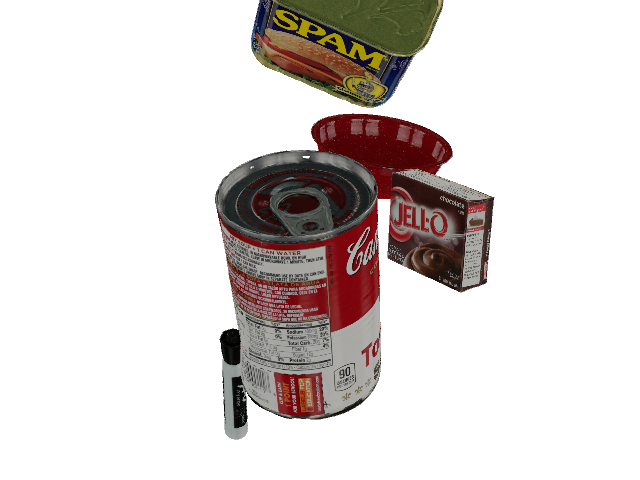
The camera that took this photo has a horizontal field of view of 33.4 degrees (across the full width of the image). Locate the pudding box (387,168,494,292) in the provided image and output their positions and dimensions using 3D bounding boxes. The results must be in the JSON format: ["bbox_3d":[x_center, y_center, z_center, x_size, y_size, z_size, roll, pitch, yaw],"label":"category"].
[{"bbox_3d":[0.112,-0.012,1.016,0.039,0.090,0.114,-13,24,-35],"label":"pudding box"}]

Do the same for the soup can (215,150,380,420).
[{"bbox_3d":[-0.007,0.021,0.472,0.068,0.102,0.068,-3,35,2],"label":"soup can"}]

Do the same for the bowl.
[{"bbox_3d":[0.065,-0.091,1.212,0.162,0.055,0.162,7,27,-4],"label":"bowl"}]

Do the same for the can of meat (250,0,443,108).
[{"bbox_3d":[0.011,-0.129,0.633,0.102,0.057,0.084,24,-19,-2],"label":"can of meat"}]

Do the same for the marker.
[{"bbox_3d":[-0.067,0.112,0.829,0.020,0.121,0.020,1,44,-1],"label":"marker"}]
